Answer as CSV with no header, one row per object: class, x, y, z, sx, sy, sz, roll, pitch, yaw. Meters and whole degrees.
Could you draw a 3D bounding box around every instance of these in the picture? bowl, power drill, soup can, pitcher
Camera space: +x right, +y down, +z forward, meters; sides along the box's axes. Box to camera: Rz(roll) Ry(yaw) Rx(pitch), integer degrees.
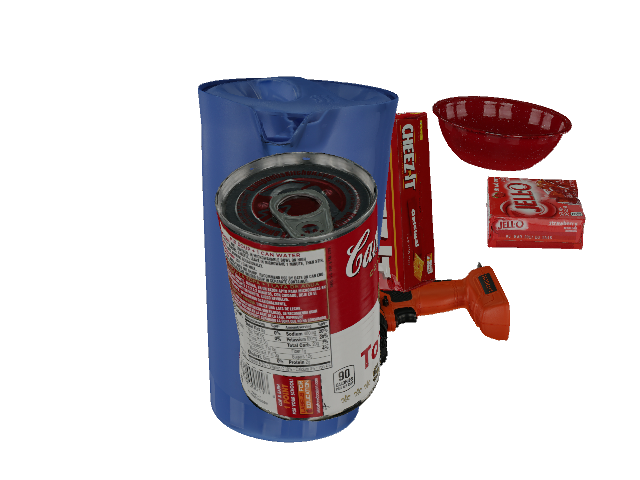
bowl,0.208,-0.122,1.246,0.162,0.055,0.162,4,23,-2
power drill,0.114,0.083,1.204,0.187,0.057,0.184,-3,27,-2
soup can,-0.008,0.022,0.472,0.068,0.102,0.068,-3,35,2
pitcher,-0.018,0.007,0.750,0.148,0.243,0.145,-10,21,-38

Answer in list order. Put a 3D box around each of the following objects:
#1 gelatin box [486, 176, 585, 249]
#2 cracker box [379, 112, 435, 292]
gelatin box,0.171,-0.023,0.856,0.073,0.030,0.089,2,24,8
cracker box,-0.001,-0.039,1.040,0.214,0.164,0.072,2,12,33
